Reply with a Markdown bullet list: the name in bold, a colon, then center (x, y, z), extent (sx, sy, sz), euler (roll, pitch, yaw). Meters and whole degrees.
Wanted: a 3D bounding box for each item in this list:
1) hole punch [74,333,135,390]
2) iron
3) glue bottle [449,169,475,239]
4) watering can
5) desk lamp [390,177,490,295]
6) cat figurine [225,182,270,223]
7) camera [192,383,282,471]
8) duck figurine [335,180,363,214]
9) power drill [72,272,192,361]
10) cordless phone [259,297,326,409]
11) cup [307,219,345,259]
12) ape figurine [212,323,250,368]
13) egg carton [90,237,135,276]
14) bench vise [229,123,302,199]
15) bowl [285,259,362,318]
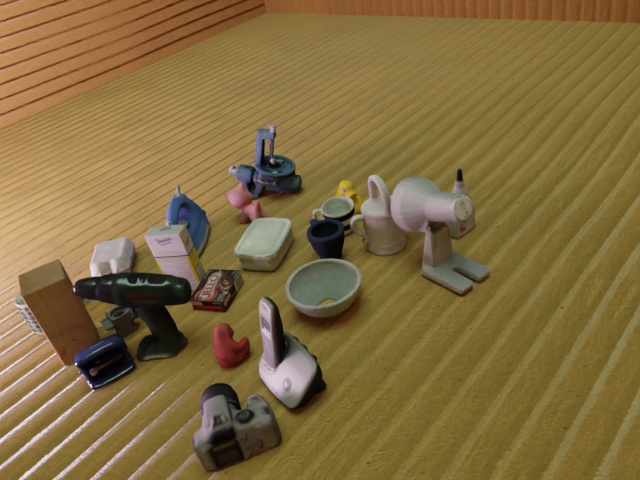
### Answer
- **hole punch**: center (-0.459, 0.241, 1.199), extent (0.109, 0.091, 0.100), euler (-29, 37, -23)
- **iron**: center (-0.374, -0.032, 1.521), extent (0.118, 0.142, 0.258), euler (-10, 34, 3)
- **glue bottle**: center (0.333, -0.091, 1.360), extent (0.078, 0.173, 0.037), euler (-35, 40, -29)
- **watering can**: center (0.154, -0.071, 1.368), extent (0.173, 0.194, 0.100), euler (-32, 39, -27)
- **desk lamp**: center (0.262, -0.023, 1.247), extent (0.118, 0.214, 0.202), euler (-32, 39, -27)
- **cat figurine**: center (-0.203, -0.102, 1.592), extent (0.067, 0.118, 0.127), euler (-36, 41, -31)
- **camera**: center (-0.156, 0.306, 1.003), extent (0.143, 0.101, 0.136), euler (-19, 35, -9)
- **duck figurine**: center (0.074, -0.125, 1.566), extent (0.078, 0.086, 0.104), euler (-24, 36, -17)
- **power drill**: center (-0.370, 0.153, 1.194), extent (0.229, 0.209, 0.075), euler (-10, 34, 4)
- **cordless phone**: center (-0.065, 0.203, 1.048), extent (0.094, 0.185, 0.147), euler (-31, 38, -25)
- **cup**: center (0.013, 0.005, 1.390), extent (0.092, 0.095, 0.117), euler (-26, 37, -20)
- **ape figurine**: center (-0.188, 0.207, 1.163), extent (0.077, 0.092, 0.076), euler (9, 40, 29)
- **egg carton**: center (-0.546, 0.053, 1.517), extent (0.107, 0.069, 0.150), euler (-14, 34, -3)
- **bench vise**: center (-0.170, -0.223, 1.665), extent (0.207, 0.220, 0.121), euler (-13, 34, -2)
- **bowl**: center (0.013, 0.117, 1.246), extent (0.167, 0.075, 0.167), euler (-8, 34, 6)
